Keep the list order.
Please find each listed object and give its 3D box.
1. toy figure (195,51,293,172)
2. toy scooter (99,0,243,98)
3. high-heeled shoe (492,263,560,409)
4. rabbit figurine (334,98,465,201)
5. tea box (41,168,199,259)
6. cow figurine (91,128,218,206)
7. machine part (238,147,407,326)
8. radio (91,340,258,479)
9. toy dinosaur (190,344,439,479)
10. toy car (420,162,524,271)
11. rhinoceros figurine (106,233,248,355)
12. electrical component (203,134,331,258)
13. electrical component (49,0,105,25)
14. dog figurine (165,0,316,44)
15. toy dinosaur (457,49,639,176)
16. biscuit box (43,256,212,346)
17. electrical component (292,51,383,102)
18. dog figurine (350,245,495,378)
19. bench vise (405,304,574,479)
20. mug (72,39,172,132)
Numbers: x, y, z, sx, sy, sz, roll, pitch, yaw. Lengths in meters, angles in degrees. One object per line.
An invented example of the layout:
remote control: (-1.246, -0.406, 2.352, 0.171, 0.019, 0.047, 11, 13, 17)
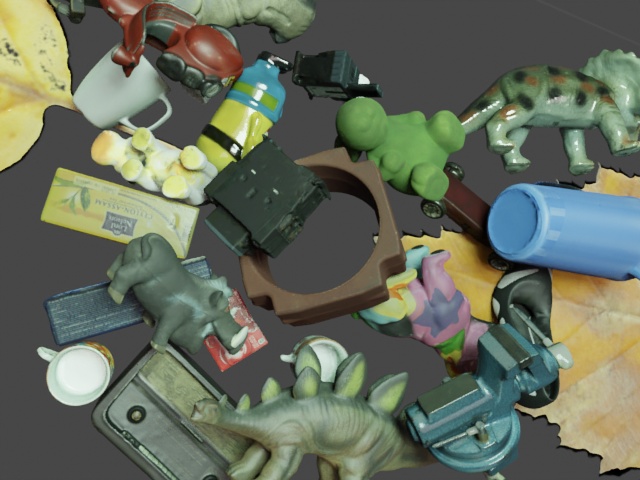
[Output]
toy figure: (-0.102, -0.166, 0.726, 0.089, 0.082, 0.180, 22, 90, 7)
toy scooter: (-0.178, -0.223, 0.631, 0.184, 0.075, 0.135, 27, 43, -24)
high-heeled shoe: (0.320, 0.117, 0.785, 0.086, 0.145, 0.248, 22, 84, -13)
rabbit figurine: (0.087, -0.144, 0.730, 0.170, 0.159, 0.121, 26, 89, -34)
tea box: (-0.243, -0.028, 0.675, 0.170, 0.098, 0.068, 15, 84, -12)
cow figurine: (-0.206, -0.093, 0.691, 0.168, 0.098, 0.068, 21, 84, 20)
machine part: (-0.001, -0.002, 0.692, 0.202, 0.087, 0.201, -18, 66, 9)
radio: (-0.171, 0.245, 0.692, 0.131, 0.073, 0.229, -44, 98, -12)
toy dinosaur: (0.043, 0.248, 0.685, 0.471, 0.105, 0.198, 30, 79, -36)
toy car: (0.236, -0.032, 0.819, 0.202, 0.053, 0.089, 37, 59, -11)
rhinoceros figurine: (-0.163, 0.072, 0.636, 0.112, 0.073, 0.190, -42, 118, -7)
electrical component: (-0.071, -0.046, 0.649, 0.115, 0.058, 0.134, 40, 83, 26)
electrical component: (-0.313, -0.337, 0.701, 0.078, 0.045, 0.102, -11, 93, -43)
dog figurine: (-0.116, -0.306, 0.723, 0.190, 0.121, 0.172, 34, 104, -25)
toy dinosaur: (0.348, -0.206, 0.829, 0.405, 0.131, 0.192, 4, 70, -7)
biscuit box: (-0.239, 0.075, 0.690, 0.203, 0.059, 0.062, -15, 93, -15)
electrical component: (0.028, -0.223, 0.738, 0.119, 0.074, 0.047, 6, 85, 24)
dog figurine: (0.156, 0.127, 0.766, 0.191, 0.108, 0.219, -24, 96, -15)
bench vise: (0.223, 0.223, 0.687, 0.224, 0.129, 0.240, -32, 124, -15)
mug: (-0.253, -0.184, 0.694, 0.107, 0.081, 0.109, -39, 102, -2)
